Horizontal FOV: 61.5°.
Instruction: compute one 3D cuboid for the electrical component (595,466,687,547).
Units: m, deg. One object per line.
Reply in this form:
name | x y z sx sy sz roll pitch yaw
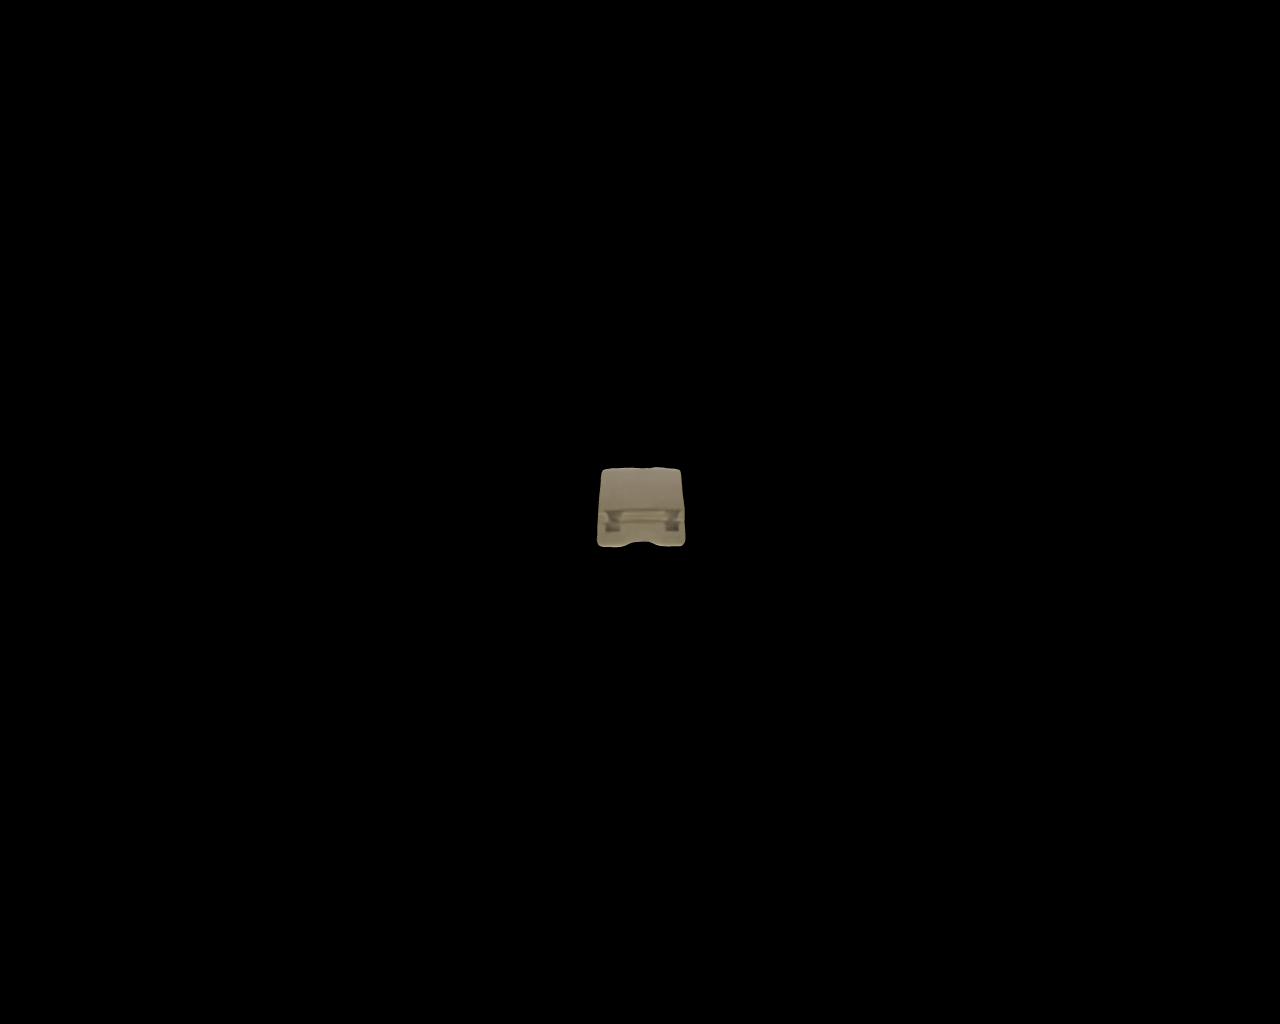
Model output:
electrical component | 0.001 -0.003 0.650 0.055 0.047 0.055 0 -2 0
